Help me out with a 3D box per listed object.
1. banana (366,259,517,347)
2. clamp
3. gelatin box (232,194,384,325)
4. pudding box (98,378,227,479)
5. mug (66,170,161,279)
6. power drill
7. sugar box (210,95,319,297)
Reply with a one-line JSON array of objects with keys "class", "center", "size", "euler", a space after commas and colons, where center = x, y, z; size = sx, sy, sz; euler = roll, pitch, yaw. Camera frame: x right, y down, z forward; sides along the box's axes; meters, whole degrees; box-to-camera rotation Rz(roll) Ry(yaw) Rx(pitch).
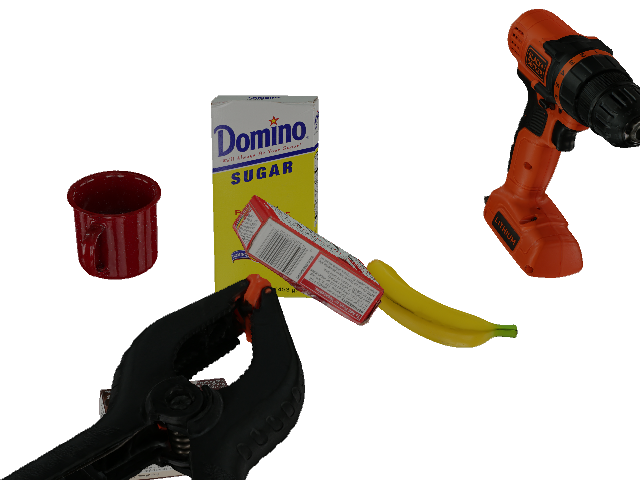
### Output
[{"class": "banana", "center": [0.096, 0.064, 1.045], "size": [0.069, 0.037, 0.198], "euler": [1, 19, -43]}, {"class": "clamp", "center": [-0.047, 0.081, 0.417], "size": [0.120, 0.039, 0.171], "euler": [24, 49, 18]}, {"class": "gelatin box", "center": [-0.009, 0.012, 0.666], "size": [0.089, 0.030, 0.073], "euler": [33, 5, -16]}, {"class": "pudding box", "center": [-0.124, 0.158, 0.896], "size": [0.113, 0.039, 0.090], "euler": [-5, 26, -17]}, {"class": "mug", "center": [-0.210, -0.008, 1.076], "size": [0.093, 0.081, 0.117], "euler": [8, 33, 8]}, {"class": "power drill", "center": [0.189, -0.066, 0.834], "size": [0.057, 0.188, 0.184], "euler": [-3, 34, -15]}, {"class": "sugar box", "center": [-0.048, -0.039, 0.947], "size": [0.093, 0.176, 0.048], "euler": [1, 16, 6]}]
